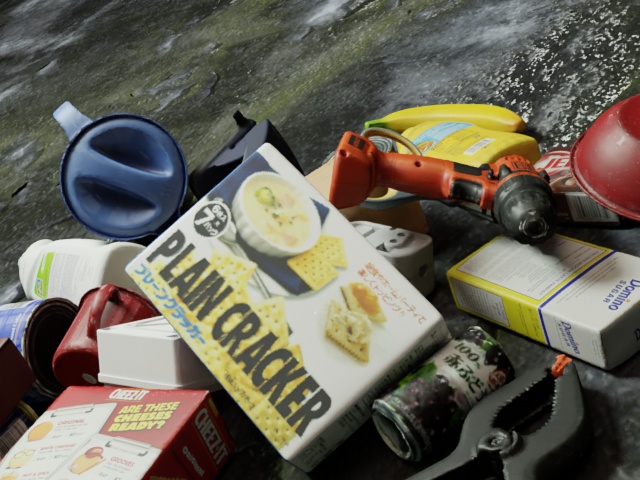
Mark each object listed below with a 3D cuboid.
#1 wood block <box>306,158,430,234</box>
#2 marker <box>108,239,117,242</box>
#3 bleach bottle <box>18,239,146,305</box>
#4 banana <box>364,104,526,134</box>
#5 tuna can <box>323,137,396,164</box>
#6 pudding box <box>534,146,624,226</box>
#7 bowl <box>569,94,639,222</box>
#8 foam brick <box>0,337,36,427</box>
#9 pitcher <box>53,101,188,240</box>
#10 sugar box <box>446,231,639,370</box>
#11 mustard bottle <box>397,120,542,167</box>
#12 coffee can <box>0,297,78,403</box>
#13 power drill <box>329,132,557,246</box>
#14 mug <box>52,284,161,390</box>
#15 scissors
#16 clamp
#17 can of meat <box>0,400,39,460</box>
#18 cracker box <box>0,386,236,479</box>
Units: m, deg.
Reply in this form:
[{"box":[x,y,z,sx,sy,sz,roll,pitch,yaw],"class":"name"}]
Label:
[{"box":[-0.007,0.002,1.048,0.205,0.090,0.091,-34,29,-21],"class":"wood block"},{"box":[-0.257,0.026,1.284,0.020,0.020,0.121,-16,27,15],"class":"marker"},{"box":[-0.275,0.037,1.196,0.067,0.102,0.251,13,0,-38],"class":"bleach bottle"},{"box":[0.151,-0.131,1.216,0.198,0.037,0.069,2,27,34],"class":"banana"},{"box":[0.048,-0.085,1.223,0.086,0.033,0.086,-19,27,10],"class":"tuna can"},{"box":[0.247,-0.053,0.997,0.114,0.039,0.089,6,38,44],"class":"pudding box"},{"box":[0.301,-0.082,0.928,0.162,0.055,0.162,-2,41,1],"class":"bowl"},{"box":[-0.305,0.133,0.962,0.053,0.051,0.078,-7,35,33],"class":"foam brick"},{"box":[-0.222,-0.073,1.223,0.145,0.149,0.243,1,0,-6],"class":"pitcher"},{"box":[0.195,0.041,0.862,0.093,0.048,0.176,-32,31,-22],"class":"sugar box"},{"box":[0.139,-0.088,1.127,0.096,0.058,0.192,-34,28,-17],"class":"mustard bottle"},{"box":[-0.314,0.115,1.074,0.140,0.103,0.102,-8,30,28],"class":"coffee can"},{"box":[0.104,-0.043,0.904,0.187,0.057,0.184,10,14,2],"class":"power drill"},{"box":[-0.202,0.095,1.015,0.093,0.117,0.081,13,41,7],"class":"mug"},{"box":[0.104,-0.033,0.992,0.202,0.016,0.096,40,67,20],"class":"scissors"},{"box":[0.115,0.153,0.730,0.165,0.036,0.209,-2,32,37],"class":"clamp"},{"box":[-0.315,0.191,0.988,0.102,0.057,0.083,2,38,41],"class":"can of meat"},{"box":[-0.189,0.210,0.836,0.164,0.072,0.213,-3,32,34],"class":"cracker box"}]
